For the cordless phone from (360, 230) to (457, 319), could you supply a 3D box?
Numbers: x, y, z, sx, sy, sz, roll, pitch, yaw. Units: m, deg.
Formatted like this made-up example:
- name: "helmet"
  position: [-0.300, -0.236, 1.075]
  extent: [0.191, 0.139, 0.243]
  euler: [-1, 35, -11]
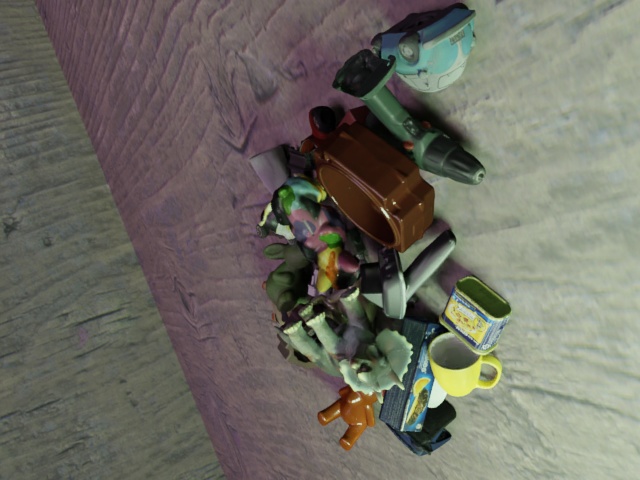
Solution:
- name: "cordless phone"
  position: [0.160, 0.035, 0.946]
  extent: [0.088, 0.147, 0.184]
  euler: [36, 113, -14]

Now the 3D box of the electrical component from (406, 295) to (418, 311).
- name: "electrical component"
  position: [0.155, 0.110, 1.061]
  extent: [0.063, 0.021, 0.094]
  euler: [65, 150, 5]

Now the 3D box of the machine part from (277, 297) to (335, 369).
- name: "machine part"
  position: [-0.017, 0.215, 1.252]
  extent: [0.056, 0.179, 0.179]
  euler: [40, 140, 43]

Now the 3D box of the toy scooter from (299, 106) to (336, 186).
- name: "toy scooter"
  position: [0.009, -0.165, 1.060]
  extent: [0.135, 0.075, 0.183]
  euler: [-12, 100, 64]

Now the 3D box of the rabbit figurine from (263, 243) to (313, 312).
- name: "rabbit figurine"
  position: [-0.062, 0.065, 1.317]
  extent: [0.159, 0.121, 0.170]
  euler: [49, 127, 40]

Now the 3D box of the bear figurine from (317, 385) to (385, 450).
- name: "bear figurine"
  position: [0.082, 0.383, 1.256]
  extent: [0.120, 0.132, 0.195]
  euler: [43, 148, 23]

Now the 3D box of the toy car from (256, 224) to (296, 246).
- name: "toy car"
  position: [-0.071, -0.022, 1.265]
  extent: [0.202, 0.089, 0.053]
  euler: [14, 120, 52]

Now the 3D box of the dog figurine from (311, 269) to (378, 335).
- name: "dog figurine"
  position: [0.097, 0.167, 1.136]
  extent: [0.190, 0.121, 0.172]
  euler: [55, 154, -6]

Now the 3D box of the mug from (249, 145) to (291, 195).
- name: "mug"
  position: [-0.108, -0.157, 1.250]
  extent: [0.109, 0.081, 0.107]
  euler: [-140, 26, -78]

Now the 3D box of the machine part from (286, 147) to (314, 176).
- name: "machine part"
  position: [-0.040, -0.134, 1.194]
  extent: [0.084, 0.039, 0.138]
  euler: [23, 126, 43]

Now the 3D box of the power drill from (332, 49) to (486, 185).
- name: "power drill"
  position: [0.126, -0.179, 0.790]
  extent: [0.086, 0.207, 0.232]
  euler: [-54, 41, 5]

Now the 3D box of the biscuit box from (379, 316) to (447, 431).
- name: "biscuit box"
  position: [0.172, 0.243, 0.989]
  extent: [0.063, 0.059, 0.202]
  euler: [12, 86, 53]

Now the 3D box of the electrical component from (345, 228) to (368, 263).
- name: "electrical component"
  position: [0.054, 0.016, 1.135]
  extent: [0.078, 0.045, 0.102]
  euler: [-14, 98, 61]

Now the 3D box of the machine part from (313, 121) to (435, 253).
- name: "machine part"
  position: [0.088, -0.082, 0.891]
  extent: [0.202, 0.087, 0.200]
  euler: [43, 169, 23]

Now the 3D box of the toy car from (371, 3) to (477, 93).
- name: "toy car"
  position: [0.149, -0.259, 0.756]
  extent: [0.162, 0.109, 0.102]
  euler: [26, 148, 60]

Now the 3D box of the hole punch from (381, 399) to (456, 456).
- name: "hole punch"
  position: [0.198, 0.367, 1.080]
  extent: [0.142, 0.116, 0.092]
  euler: [41, 149, 37]

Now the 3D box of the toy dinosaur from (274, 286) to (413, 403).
- name: "toy dinosaur"
  position: [0.037, 0.208, 1.030]
  extent: [0.192, 0.131, 0.405]
  euler: [57, 157, -2]

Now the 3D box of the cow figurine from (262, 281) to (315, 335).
- name: "cow figurine"
  position: [-0.079, 0.197, 1.431]
  extent: [0.127, 0.085, 0.194]
  euler: [12, 119, 62]

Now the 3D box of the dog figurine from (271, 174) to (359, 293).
- name: "dog figurine"
  position: [-0.002, -0.003, 1.021]
  extent: [0.191, 0.108, 0.219]
  euler: [51, -170, -38]

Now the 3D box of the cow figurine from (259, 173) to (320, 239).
- name: "cow figurine"
  position: [-0.056, -0.084, 1.130]
  extent: [0.167, 0.098, 0.068]
  euler: [-50, 46, 19]
